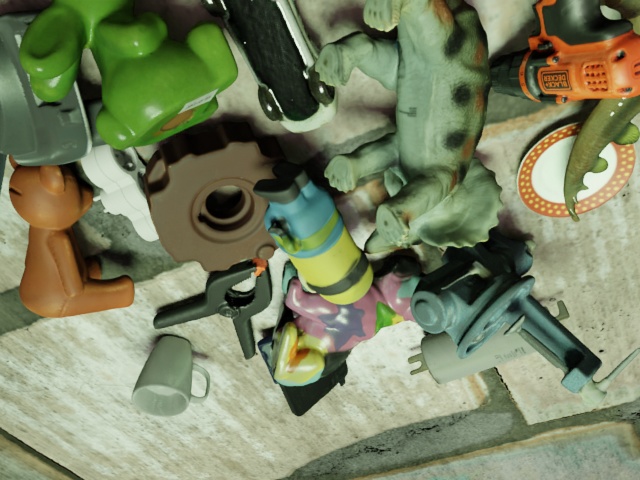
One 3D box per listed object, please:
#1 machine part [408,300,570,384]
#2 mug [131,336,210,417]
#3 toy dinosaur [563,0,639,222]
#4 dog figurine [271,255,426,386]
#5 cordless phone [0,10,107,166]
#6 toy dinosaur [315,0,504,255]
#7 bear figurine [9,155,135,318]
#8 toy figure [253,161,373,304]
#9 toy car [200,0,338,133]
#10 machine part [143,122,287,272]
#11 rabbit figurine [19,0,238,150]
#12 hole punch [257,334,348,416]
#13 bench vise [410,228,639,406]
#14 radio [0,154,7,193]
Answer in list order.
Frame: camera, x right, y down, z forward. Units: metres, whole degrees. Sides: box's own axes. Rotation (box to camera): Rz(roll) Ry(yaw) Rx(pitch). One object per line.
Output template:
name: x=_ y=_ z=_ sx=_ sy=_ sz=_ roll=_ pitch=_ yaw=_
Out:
machine part: x=0.238 y=0.147 z=0.778 sx=0.243 sy=0.079 sz=0.079 roll=-26 pitch=125 yaw=22
mug: x=-0.220 y=0.202 z=0.818 sx=0.109 sy=0.107 sz=0.080 roll=11 pitch=130 yaw=-13
toy dinosaur: x=0.323 y=-0.203 z=0.463 sx=0.198 sy=0.105 sz=0.471 roll=16 pitch=131 yaw=-15
dog figurine: x=0.053 y=0.108 z=0.710 sx=0.219 sy=0.108 sz=0.191 roll=8 pitch=94 yaw=-7
cordless phone: x=-0.235 y=-0.157 z=0.539 sx=0.184 sy=0.089 sz=0.146 roll=-15 pitch=103 yaw=-14
toy dinosaur: x=0.104 y=-0.136 z=0.515 sx=0.192 sy=0.131 sz=0.404 roll=-23 pitch=126 yaw=-36
bear figurine: x=-0.307 y=-0.010 z=0.654 sx=0.120 sy=0.132 sz=0.195 roll=15 pitch=105 yaw=34
toy figure: x=-0.004 y=0.001 z=0.586 sx=0.082 sy=0.089 sz=0.179 roll=-34 pitch=131 yaw=-8
toy car: x=-0.046 y=-0.192 z=0.513 sx=0.074 sy=0.056 sz=0.201 roll=-15 pitch=127 yaw=21
machine part: x=-0.108 y=-0.044 z=0.607 sx=0.179 sy=0.056 sz=0.179 roll=-11 pitch=129 yaw=-15
rabbit figurine: x=-0.185 y=-0.172 z=0.485 sx=0.159 sy=0.121 sz=0.170 roll=-35 pitch=95 yaw=-20
hole punch: x=-0.026 y=0.185 z=0.822 sx=0.116 sy=0.092 sz=0.142 roll=-33 pitch=130 yaw=-20
bench vise: x=0.225 y=0.082 z=0.615 sx=0.223 sy=0.241 sz=0.128 roll=-13 pitch=138 yaw=-47
radio: x=-0.417 y=-0.043 z=0.598 sx=0.073 sy=0.131 sz=0.229 roll=21 pitch=128 yaw=-17
